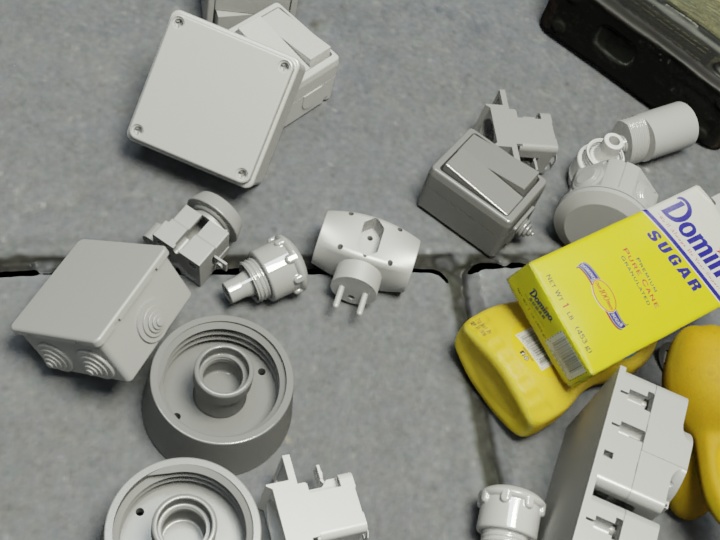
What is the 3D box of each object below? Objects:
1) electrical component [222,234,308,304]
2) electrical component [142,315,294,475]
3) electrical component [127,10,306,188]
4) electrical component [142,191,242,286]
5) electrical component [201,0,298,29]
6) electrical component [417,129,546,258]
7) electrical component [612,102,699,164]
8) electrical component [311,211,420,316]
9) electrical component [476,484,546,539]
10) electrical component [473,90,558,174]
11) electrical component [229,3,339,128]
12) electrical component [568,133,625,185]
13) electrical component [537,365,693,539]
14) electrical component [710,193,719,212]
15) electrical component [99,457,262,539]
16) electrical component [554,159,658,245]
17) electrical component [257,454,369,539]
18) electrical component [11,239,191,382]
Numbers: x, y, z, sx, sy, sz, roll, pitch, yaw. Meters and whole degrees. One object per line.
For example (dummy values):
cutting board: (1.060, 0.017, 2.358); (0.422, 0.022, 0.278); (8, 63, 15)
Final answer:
electrical component: (-0.074, 0.005, 0.816); (0.062, 0.048, 0.048); (-26, 67, -18)
electrical component: (-0.097, 0.083, 0.752); (0.108, 0.060, 0.108); (6, 58, -9)
electrical component: (-0.113, -0.134, 0.856); (0.109, 0.056, 0.108); (23, 97, 3)
electrical component: (-0.123, -0.027, 0.824); (0.066, 0.048, 0.055); (33, 65, 9)
electrical component: (-0.092, -0.247, 0.958); (0.096, 0.061, 0.061); (-2, 59, -14)
electrical component: (0.106, -0.062, 0.886); (0.096, 0.061, 0.061); (37, 58, 11)
electrical component: (0.258, -0.121, 0.966); (0.081, 0.043, 0.043); (-19, 64, -22)
electrical component: (0.000, 0.000, 0.835); (0.077, 0.043, 0.079); (18, 57, -1)
electrical component: (0.101, 0.183, 0.744); (0.048, 0.048, 0.062); (16, 63, -2)
electrical component: (0.135, -0.111, 0.936); (0.064, 0.042, 0.081); (2, 59, -15)
electrical component: (-0.073, -0.182, 0.922); (0.096, 0.061, 0.062); (44, 60, 15)
electrical component: (0.208, -0.092, 0.926); (0.043, 0.062, 0.043); (6, 58, -9)
electrical component: (0.163, 0.174, 0.725); (0.060, 0.105, 0.186); (24, 57, 3)
electrical component: (0.297, -0.024, 0.905); (0.095, 0.059, 0.053); (-24, 66, -24)
electrical component: (-0.114, 0.173, 0.692); (0.108, 0.060, 0.108); (6, 58, -9)
electrical component: (0.205, -0.048, 0.889); (0.080, 0.080, 0.051); (25, 51, 4)
electrical component: (-0.031, 0.167, 0.725); (0.064, 0.042, 0.081); (-8, 61, -19)
electrical component: (-0.179, 0.028, 0.755); (0.100, 0.048, 0.099); (5, 49, 34)
